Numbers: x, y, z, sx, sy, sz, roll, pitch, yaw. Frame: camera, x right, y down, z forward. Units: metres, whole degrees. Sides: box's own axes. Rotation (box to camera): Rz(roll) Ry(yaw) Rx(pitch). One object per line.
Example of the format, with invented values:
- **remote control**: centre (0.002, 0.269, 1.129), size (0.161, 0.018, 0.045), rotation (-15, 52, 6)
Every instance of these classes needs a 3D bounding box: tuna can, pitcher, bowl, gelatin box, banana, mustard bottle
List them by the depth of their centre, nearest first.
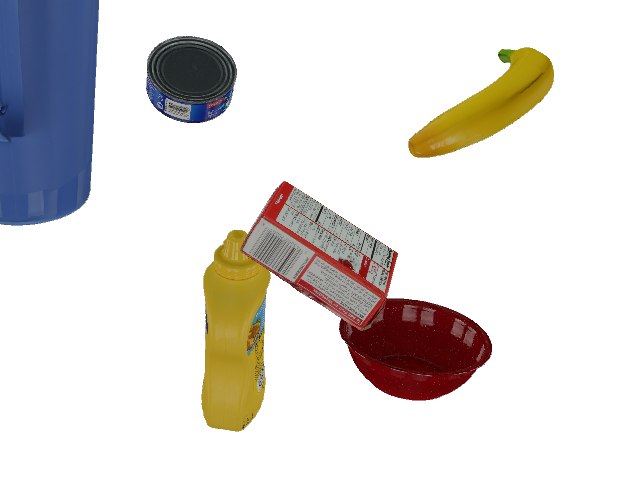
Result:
- **gelatin box**: centre (0.001, 0.008, 0.643), size (0.089, 0.030, 0.073), rotation (33, 21, -4)
- **pitcher**: centre (-0.228, -0.134, 0.788), size (0.145, 0.243, 0.148), rotation (26, 34, 35)
- **banana**: centre (0.143, -0.114, 0.861), size (0.070, 0.037, 0.197), rotation (-13, 20, 40)
- **mustard bottle**: centre (-0.076, 0.073, 0.956), size (0.058, 0.192, 0.096), rotation (9, 36, 5)
- **tuna can**: centre (-0.125, -0.155, 1.029), size (0.086, 0.086, 0.034), rotation (0, -34, -13)
- **bowl**: centre (0.097, 0.122, 1.128), size (0.162, 0.055, 0.162), rotation (5, 24, -3)
